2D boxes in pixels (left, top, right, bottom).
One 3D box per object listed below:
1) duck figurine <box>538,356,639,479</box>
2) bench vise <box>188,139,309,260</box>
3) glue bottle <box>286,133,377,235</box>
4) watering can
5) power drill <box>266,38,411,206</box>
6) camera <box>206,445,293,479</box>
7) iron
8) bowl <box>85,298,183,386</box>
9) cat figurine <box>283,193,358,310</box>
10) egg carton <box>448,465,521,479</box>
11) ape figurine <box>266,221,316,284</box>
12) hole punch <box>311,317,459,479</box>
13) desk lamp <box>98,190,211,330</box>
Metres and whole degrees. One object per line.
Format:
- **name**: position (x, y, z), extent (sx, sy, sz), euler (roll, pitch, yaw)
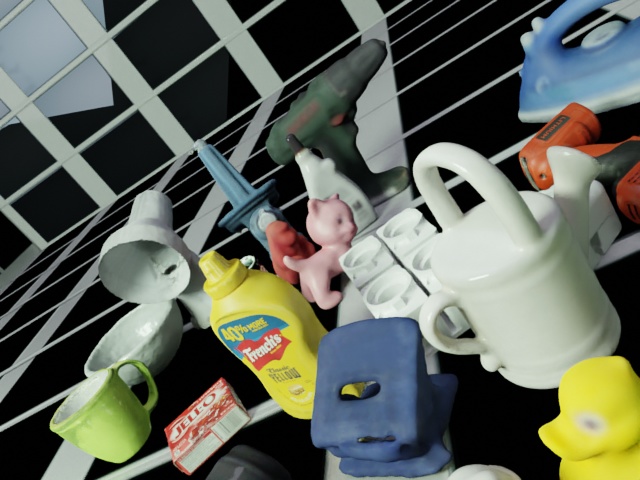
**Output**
- **duck figurine**: position (0.171, 0.100, 0.321), extent (0.104, 0.086, 0.077), euler (-36, 22, 3)
- **bench vise**: position (-0.110, -0.073, 0.909), extent (0.122, 0.220, 0.206), euler (-47, 24, -23)
- **glue bottle**: position (0.007, -0.079, 0.809), extent (0.078, 0.173, 0.037), euler (-36, 22, 1)
- **watering can**: position (0.137, 0.003, 0.420), extent (0.100, 0.194, 0.173), euler (-7, 37, 51)
- **power drill**: position (0.045, -0.154, 0.854), extent (0.229, 0.209, 0.075), euler (-29, 23, 20)
- **camera**: position (-0.072, 0.221, 0.423), extent (0.142, 0.101, 0.137), euler (-14, 32, 45)
- **iron**: position (0.331, -0.238, 0.683), extent (0.257, 0.142, 0.119), euler (-14, 31, 44)
- **bowl**: position (-0.266, 0.164, 0.867), extent (0.167, 0.075, 0.167), euler (-31, 23, 15)
- **cat figurine**: position (0.007, 0.003, 0.721), extent (0.128, 0.118, 0.067), euler (-46, 24, -21)
- **egg carton**: position (0.083, 0.191, 0.291), extent (0.107, 0.069, 0.150), euler (-35, 22, 5)
- **ape figurine**: position (-0.043, 0.012, 0.810), extent (0.076, 0.092, 0.078), euler (-21, 27, 35)
- **hole punch**: position (0.045, 0.124, 0.454), extent (0.108, 0.091, 0.101), euler (-19, 28, 37)
- **desk lamp**: position (-0.216, 0.034, 0.863), extent (0.118, 0.214, 0.203), euler (-31, 23, 15)
